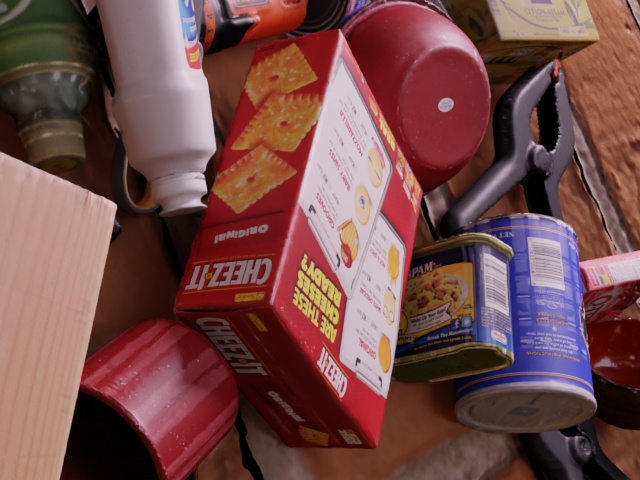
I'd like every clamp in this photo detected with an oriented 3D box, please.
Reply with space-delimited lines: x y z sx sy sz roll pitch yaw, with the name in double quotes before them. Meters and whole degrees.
"clamp" 0.209 0.174 0.862 0.120 0.039 0.171 -6 75 -47
"clamp" 0.187 -0.057 0.933 0.164 0.036 0.210 34 64 -32

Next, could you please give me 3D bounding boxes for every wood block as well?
"wood block" -0.170 0.070 0.485 0.090 0.090 0.206 26 60 -35

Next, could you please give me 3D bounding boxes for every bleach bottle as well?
"bleach bottle" -0.101 -0.137 0.618 0.102 0.068 0.251 75 4 -85

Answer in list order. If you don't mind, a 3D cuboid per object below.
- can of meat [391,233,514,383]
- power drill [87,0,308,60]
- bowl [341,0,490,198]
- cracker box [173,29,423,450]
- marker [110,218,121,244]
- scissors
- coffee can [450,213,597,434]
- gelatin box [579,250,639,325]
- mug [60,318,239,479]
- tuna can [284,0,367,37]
"can of meat" 0.087 0.051 0.755 0.057 0.102 0.084 28 55 -44
"power drill" -0.109 -0.213 0.727 0.184 0.057 0.187 -21 88 -45
"bowl" 0.076 -0.101 0.799 0.161 0.055 0.162 -9 105 -35
"cracker box" -0.004 0.001 0.677 0.164 0.072 0.213 57 36 -44
"marker" -0.164 -0.007 0.596 0.120 0.020 0.020 0 71 -45
"scissors" -0.075 -0.102 0.686 0.096 0.016 0.201 34 70 -43
"coffee can" 0.150 0.065 0.810 0.102 0.103 0.140 22 56 -36
"gelatin box" 0.229 0.045 0.887 0.073 0.089 0.030 -9 64 -21
"mug" -0.093 0.104 0.568 0.081 0.093 0.117 -42 120 -52
"tuna can" -0.006 -0.194 0.795 0.033 0.086 0.086 -36 97 -49
